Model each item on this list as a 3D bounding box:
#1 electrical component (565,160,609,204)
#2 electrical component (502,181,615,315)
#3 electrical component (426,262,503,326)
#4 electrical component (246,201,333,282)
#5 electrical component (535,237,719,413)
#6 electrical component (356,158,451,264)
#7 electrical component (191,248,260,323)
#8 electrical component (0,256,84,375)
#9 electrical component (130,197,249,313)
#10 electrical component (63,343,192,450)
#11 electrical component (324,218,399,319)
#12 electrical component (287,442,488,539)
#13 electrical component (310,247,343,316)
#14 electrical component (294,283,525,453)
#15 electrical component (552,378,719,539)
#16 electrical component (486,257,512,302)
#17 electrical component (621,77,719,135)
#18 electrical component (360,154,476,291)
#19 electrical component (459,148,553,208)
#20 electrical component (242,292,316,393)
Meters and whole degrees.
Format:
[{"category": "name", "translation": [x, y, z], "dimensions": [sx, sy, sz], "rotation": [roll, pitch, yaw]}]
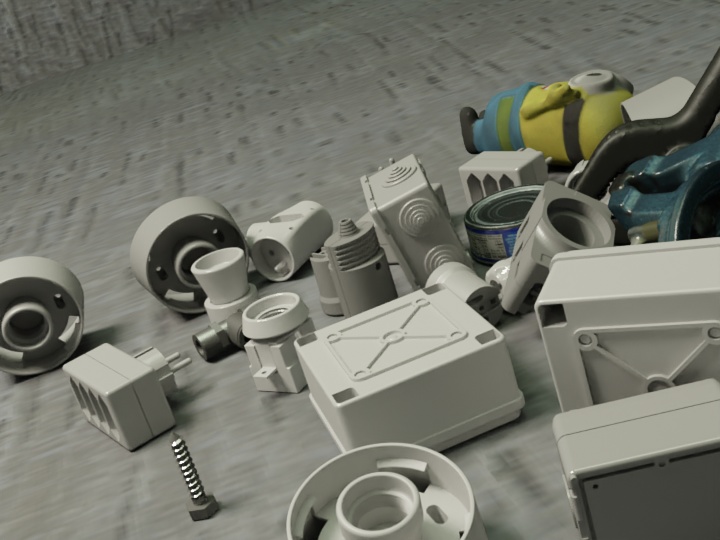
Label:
[{"category": "electrical component", "translation": [0.190, -0.070, 0.881], "dimensions": [0.040, 0.040, 0.046], "rotation": [-9, 17, 19]}, {"category": "electrical component", "translation": [0.133, -0.012, 0.714], "dimensions": [0.050, 0.055, 0.089], "rotation": [23, 42, -1]}, {"category": "electrical component", "translation": [0.073, 0.020, 0.750], "dimensions": [0.040, 0.040, 0.046], "rotation": [-25, 28, -19]}, {"category": "electrical component", "translation": [-0.075, -0.025, 0.962], "dimensions": [0.079, 0.043, 0.077], "rotation": [-4, 25, 30]}, {"category": "electrical component", "translation": [0.154, 0.044, 0.539], "dimensions": [0.109, 0.108, 0.056], "rotation": [-5, 27, 28]}, {"category": "electrical component", "translation": [0.032, -0.057, 0.915], "dimensions": [0.047, 0.075, 0.083], "rotation": [-2, 26, 34]}, {"category": "electrical component", "translation": [-0.107, 0.016, 0.872], "dimensions": [0.045, 0.055, 0.045], "rotation": [-15, 22, 6]}, {"category": "electrical component", "translation": [-0.279, 0.037, 0.898], "dimensions": [0.099, 0.099, 0.064], "rotation": [-22, 28, -11]}, {"category": "electrical component", "translation": [-0.145, -0.013, 0.919], "dimensions": [0.099, 0.099, 0.064], "rotation": [-24, 29, -16]}, {"category": "electrical component", "translation": [-0.156, 0.079, 0.765], "dimensions": [0.076, 0.047, 0.083], "rotation": [-29, 25, -28]}, {"category": "electrical component", "translation": [0.000, 0.000, 0.795], "dimensions": [0.043, 0.081, 0.043], "rotation": [-15, 22, 6]}, {"category": "electrical component", "translation": [0.013, 0.133, 0.521], "dimensions": [0.099, 0.064, 0.099], "rotation": [-8, 35, 6]}, {"category": "electrical component", "translation": [-0.016, 0.006, 0.839], "dimensions": [0.040, 0.046, 0.040], "rotation": [-15, 22, 6]}, {"category": "electrical component", "translation": [0.027, 0.064, 0.654], "dimensions": [0.109, 0.056, 0.108], "rotation": [-21, 22, -10]}, {"category": "electrical component", "translation": [0.142, 0.092, 0.493], "dimensions": [0.096, 0.061, 0.061], "rotation": [-14, 22, 7]}, {"category": "electrical component", "translation": [0.122, 0.003, 0.761], "dimensions": [0.061, 0.035, 0.035], "rotation": [-23, 22, -19]}, {"category": "electrical component", "translation": [0.241, -0.095, 0.826], "dimensions": [0.064, 0.099, 0.099], "rotation": [-20, 21, 11]}, {"category": "electrical component", "translation": [0.045, -0.034, 0.823], "dimensions": [0.048, 0.099, 0.099], "rotation": [-28, 21, 6]}, {"category": "electrical component", "translation": [0.138, -0.082, 0.935], "dimensions": [0.066, 0.047, 0.077], "rotation": [6, 32, 45]}, {"category": "electrical component", "translation": [-0.054, 0.049, 0.750], "dimensions": [0.048, 0.055, 0.066], "rotation": [-1, 27, 35]}]
